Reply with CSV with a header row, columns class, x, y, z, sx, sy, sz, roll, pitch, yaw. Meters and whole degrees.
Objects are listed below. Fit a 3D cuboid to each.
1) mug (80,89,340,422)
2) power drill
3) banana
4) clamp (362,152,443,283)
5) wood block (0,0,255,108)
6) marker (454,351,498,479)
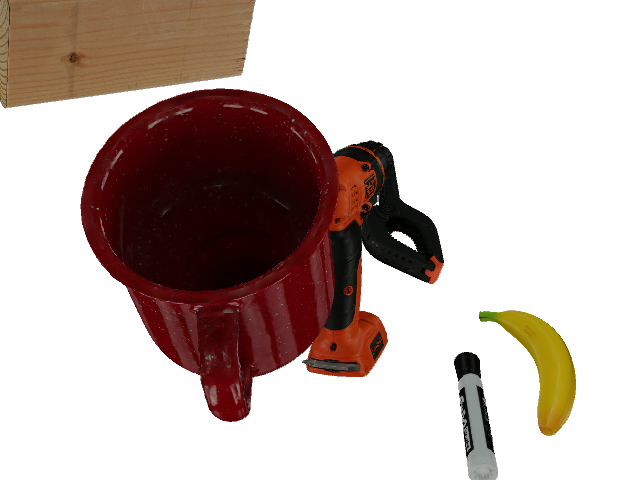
class,x,y,z,sx,sy,sz,roll,pitch,yaw
mug,-0.036,0.013,0.408,0.093,0.117,0.081,-8,-32,0
power drill,0.027,0.012,0.936,0.057,0.188,0.184,2,16,19
banana,0.233,0.131,1.135,0.069,0.037,0.198,-25,34,3
clamp,0.063,-0.026,1.257,0.164,0.036,0.210,-15,51,-28
wood block,-0.165,-0.178,0.850,0.205,0.091,0.090,-14,45,-32
marker,0.105,0.117,0.729,0.020,0.020,0.121,0,32,2
